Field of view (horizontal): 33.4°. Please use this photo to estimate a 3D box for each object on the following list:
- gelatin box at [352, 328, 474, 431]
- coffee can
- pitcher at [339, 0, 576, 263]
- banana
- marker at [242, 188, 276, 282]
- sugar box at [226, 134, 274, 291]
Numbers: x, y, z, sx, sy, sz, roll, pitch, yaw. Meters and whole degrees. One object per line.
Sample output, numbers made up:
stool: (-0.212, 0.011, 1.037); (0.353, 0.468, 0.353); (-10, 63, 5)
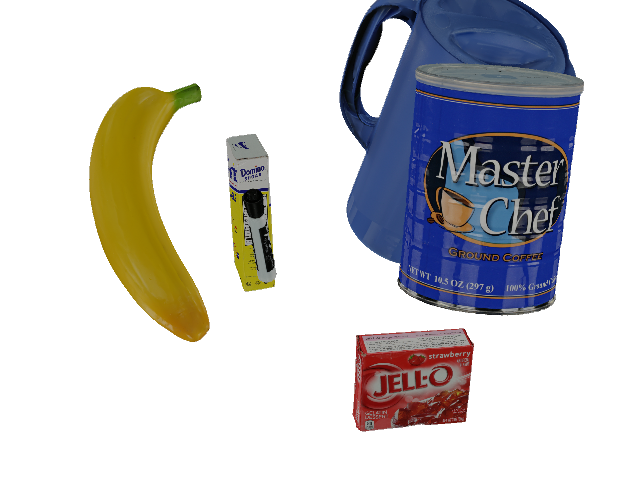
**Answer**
gelatin box: (0.071, 0.108, 0.830); (0.089, 0.073, 0.030); (-3, 28, -8)
coffee can: (0.105, -0.036, 0.674); (0.103, 0.140, 0.103); (3, 15, -1)
pitcher: (0.099, -0.098, 0.944); (0.144, 0.149, 0.243); (-8, -38, -30)
banana: (-0.103, -0.028, 0.638); (0.069, 0.198, 0.037); (-2, -35, -5)
marker: (-0.058, -0.005, 1.019); (0.020, 0.020, 0.121); (0, -41, 6)
sugar box: (-0.088, -0.035, 1.331); (0.048, 0.176, 0.093); (-9, 24, -10)
